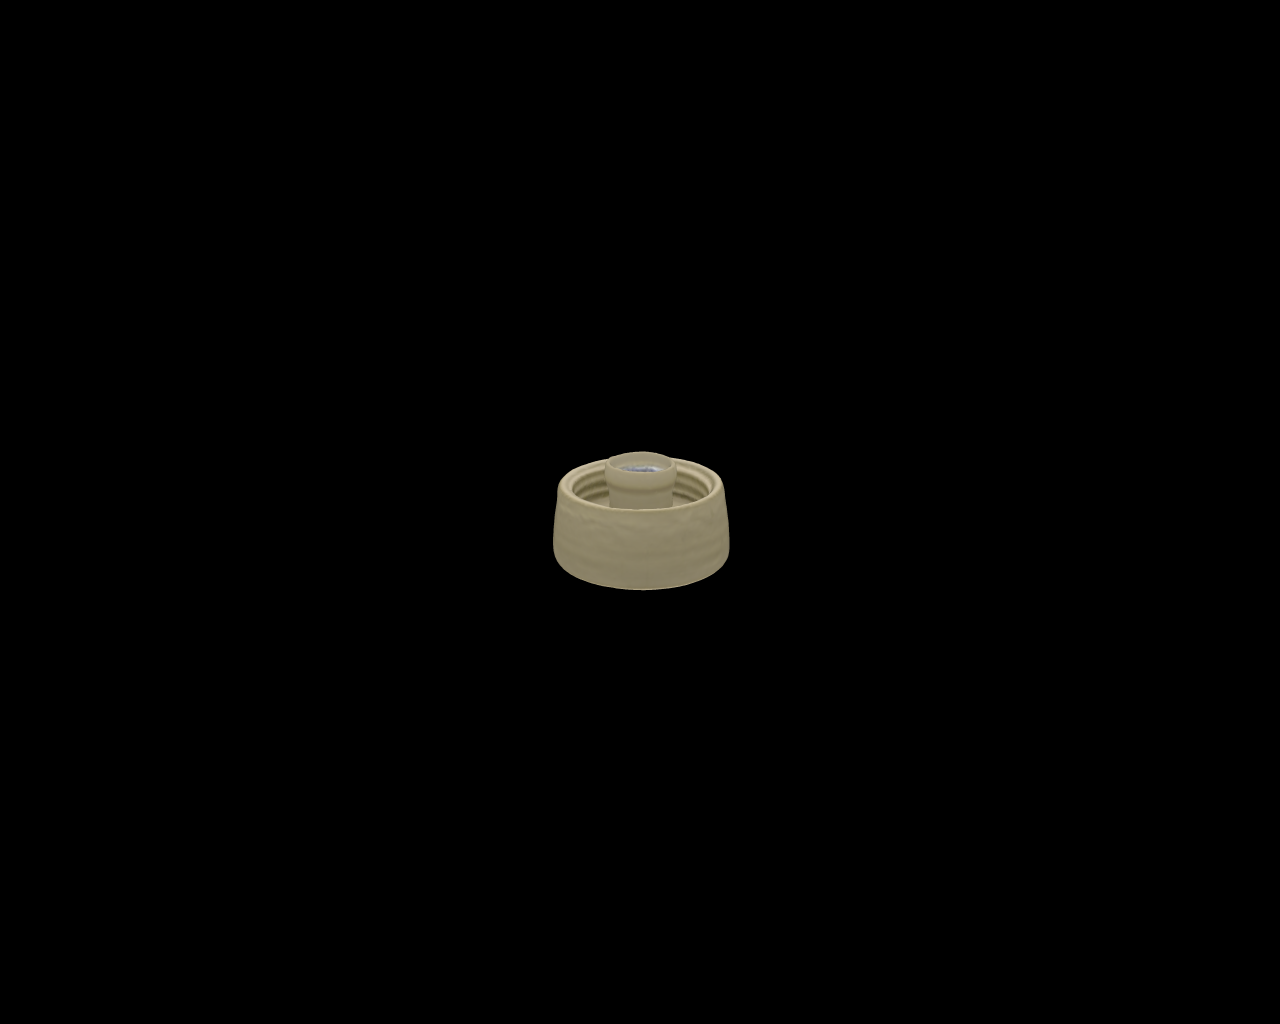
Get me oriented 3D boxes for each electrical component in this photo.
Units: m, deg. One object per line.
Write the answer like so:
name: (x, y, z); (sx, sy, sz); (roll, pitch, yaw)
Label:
electrical component: (0.001, -0.003, 0.650); (0.108, 0.060, 0.108); (0, 22, 0)
